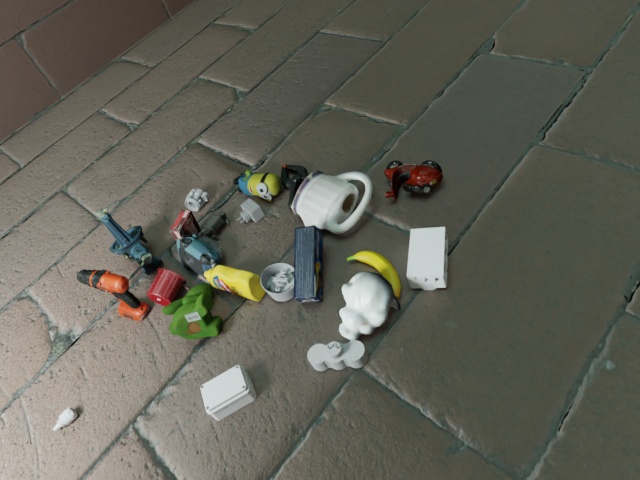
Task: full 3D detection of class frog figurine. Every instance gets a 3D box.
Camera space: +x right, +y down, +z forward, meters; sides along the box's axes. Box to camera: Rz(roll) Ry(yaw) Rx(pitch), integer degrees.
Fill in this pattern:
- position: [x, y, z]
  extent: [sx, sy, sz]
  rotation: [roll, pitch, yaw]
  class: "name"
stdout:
- position: [0.100, 0.156, 1.232]
  extent: [0.161, 0.120, 0.139]
  rotation: [-34, 63, -25]
  class: "frog figurine"

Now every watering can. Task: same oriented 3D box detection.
- position: [0.005, -0.076, 1.502]
  extent: [0.226, 0.102, 0.351]
  rotation: [26, 71, 36]
  class: "watering can"
